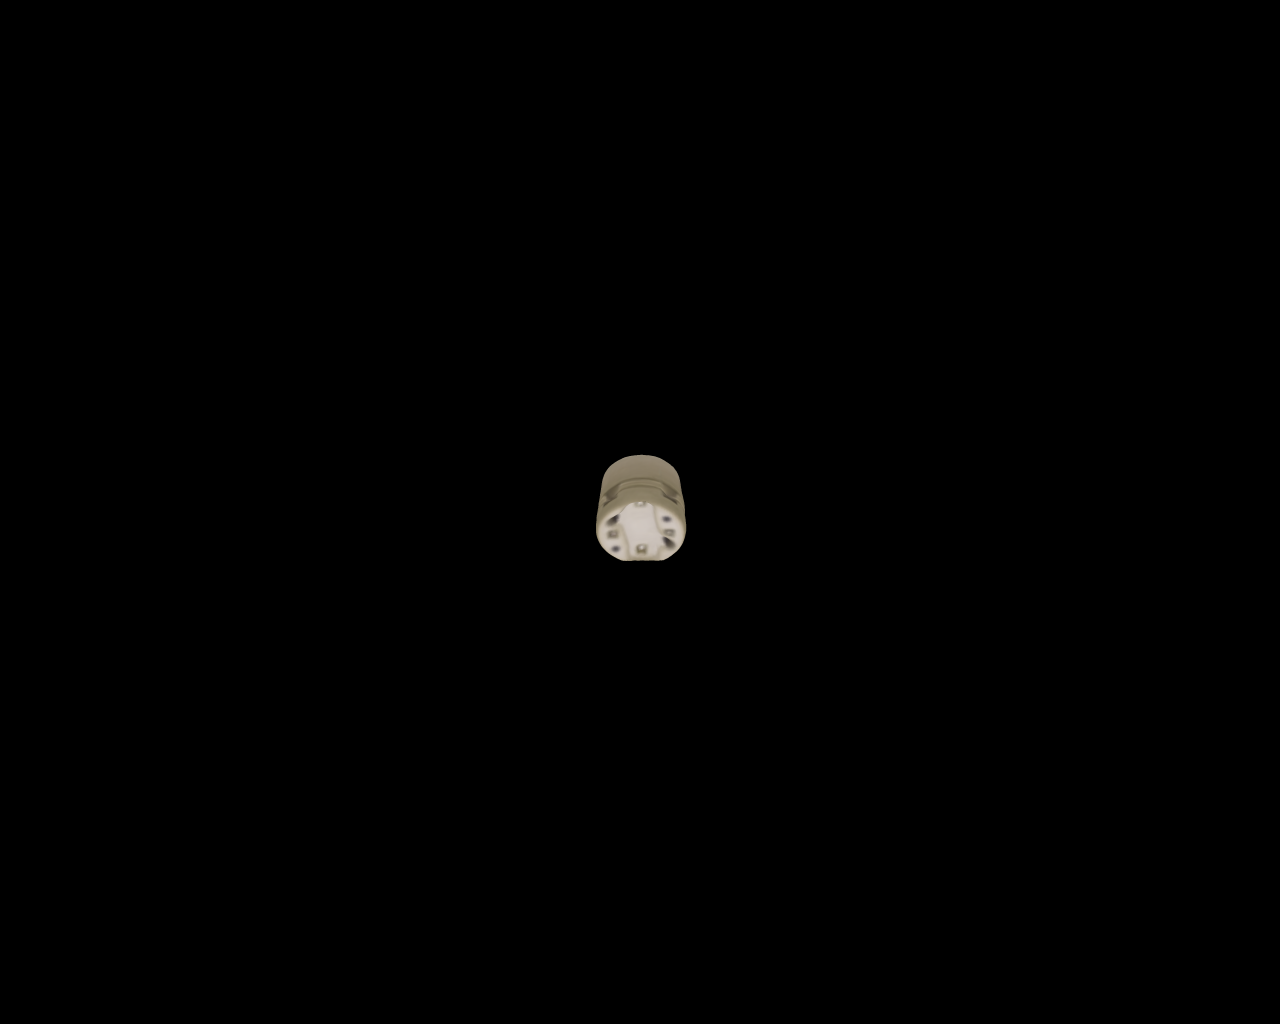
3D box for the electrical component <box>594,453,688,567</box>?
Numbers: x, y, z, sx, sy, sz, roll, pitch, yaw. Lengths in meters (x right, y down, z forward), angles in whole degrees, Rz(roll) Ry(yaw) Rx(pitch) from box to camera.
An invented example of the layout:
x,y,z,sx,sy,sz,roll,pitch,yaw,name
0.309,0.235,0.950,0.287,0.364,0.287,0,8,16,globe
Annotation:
x,y,z,sx,sy,sz,roll,pitch,yaw,name
0.001,-0.003,0.650,0.055,0.055,0.047,0,44,0,electrical component
